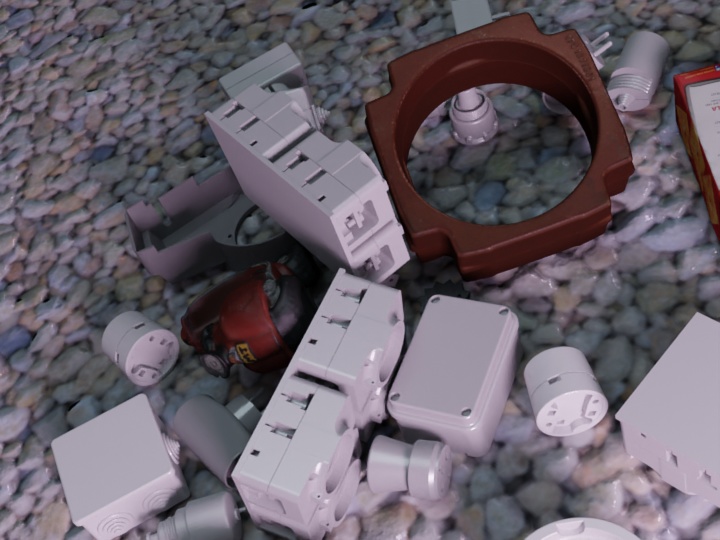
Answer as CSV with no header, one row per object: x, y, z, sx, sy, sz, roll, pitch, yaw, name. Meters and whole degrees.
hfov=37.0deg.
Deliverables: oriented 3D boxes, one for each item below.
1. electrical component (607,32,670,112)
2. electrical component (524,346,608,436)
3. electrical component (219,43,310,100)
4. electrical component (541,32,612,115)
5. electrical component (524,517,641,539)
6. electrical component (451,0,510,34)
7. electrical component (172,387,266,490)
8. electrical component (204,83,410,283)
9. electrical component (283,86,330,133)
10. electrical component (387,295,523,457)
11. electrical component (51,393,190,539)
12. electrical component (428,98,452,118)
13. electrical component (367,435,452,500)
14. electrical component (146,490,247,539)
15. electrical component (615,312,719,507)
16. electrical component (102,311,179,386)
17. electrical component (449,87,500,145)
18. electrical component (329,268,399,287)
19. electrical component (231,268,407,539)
0.260,-0.181,1.013,0.043,0.043,0.081,12,58,27,electrical component
0.156,0.092,0.823,0.055,0.055,0.047,-18,46,5,electrical component
-0.092,-0.183,1.133,0.083,0.047,0.075,-31,62,-7,electrical component
0.205,-0.197,1.023,0.079,0.043,0.077,-36,30,26,electrical component
0.150,0.226,0.711,0.108,0.060,0.108,-10,50,12,electrical component
0.138,-0.241,1.100,0.076,0.047,0.083,-13,50,9,electrical component
-0.102,0.129,0.886,0.079,0.044,0.077,-42,51,-16,electrical component
-0.042,-0.073,0.911,0.060,0.105,0.186,-39,51,-14,electrical component
-0.079,-0.153,1.079,0.096,0.061,0.061,-16,10,6,electrical component
0.077,0.082,0.855,0.078,0.057,0.113,9,56,25,electrical component
-0.196,0.164,0.887,0.100,0.048,0.099,-28,49,-4,electrical component
0.063,-0.168,1.076,0.061,0.035,0.035,-8,50,16,electrical component
0.038,0.151,0.821,0.055,0.045,0.045,3,54,20,electrical component
-0.128,0.200,0.841,0.078,0.040,0.040,-17,49,5,electrical component
0.289,0.123,0.747,0.186,0.060,0.105,30,67,35,electrical component
-0.198,0.068,0.962,0.055,0.055,0.047,-44,49,-18,electrical component
0.106,-0.154,1.031,0.048,0.062,0.048,-9,50,11,electrical component
0.000,0.000,0.948,0.066,0.055,0.048,7,55,24,electrical component
-0.020,0.108,0.829,0.060,0.105,0.186,17,60,17,electrical component
